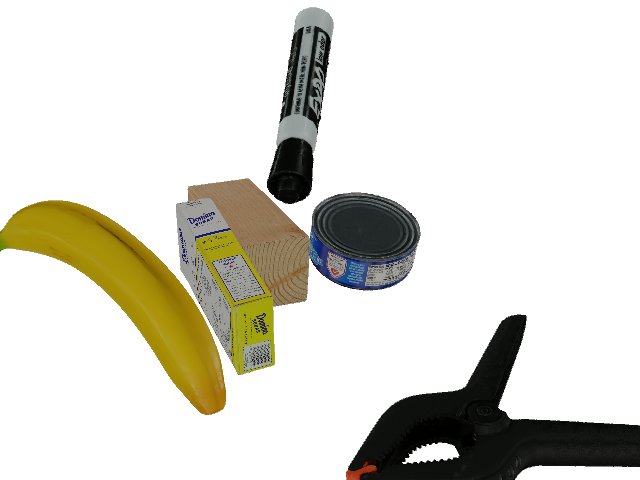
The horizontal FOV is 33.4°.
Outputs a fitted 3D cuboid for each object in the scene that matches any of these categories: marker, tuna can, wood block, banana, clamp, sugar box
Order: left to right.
[{"bbox_3d":[-0.126,0.028,0.662,0.198,0.070,0.037,33,31,19],"label":"banana"},{"bbox_3d":[-0.096,0.042,1.068,0.048,0.093,0.176,-13,40,-17],"label":"sugar box"},{"bbox_3d":[-0.096,0.001,1.361,0.090,0.090,0.206,-8,26,-23],"label":"wood block"},{"bbox_3d":[-0.008,-0.062,0.479,0.020,0.121,0.020,4,-43,3],"label":"marker"},{"bbox_3d":[0.034,0.000,0.841,0.086,0.034,0.086,5,38,-4],"label":"tuna can"},{"bbox_3d":[0.103,0.116,0.687,0.209,0.036,0.165,-14,32,-20],"label":"clamp"}]
